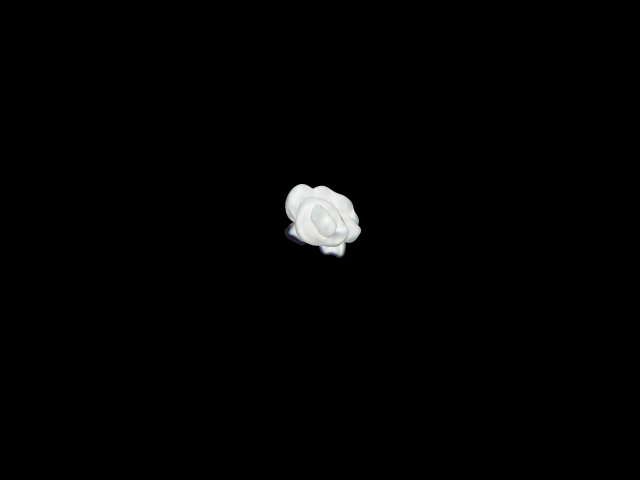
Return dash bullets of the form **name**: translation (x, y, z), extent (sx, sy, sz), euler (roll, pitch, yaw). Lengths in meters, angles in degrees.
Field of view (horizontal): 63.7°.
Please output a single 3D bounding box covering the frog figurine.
- **frog figurine**: translation (0.003, -0.043, 0.850), extent (0.138, 0.124, 0.157), euler (41, -14, 13)
